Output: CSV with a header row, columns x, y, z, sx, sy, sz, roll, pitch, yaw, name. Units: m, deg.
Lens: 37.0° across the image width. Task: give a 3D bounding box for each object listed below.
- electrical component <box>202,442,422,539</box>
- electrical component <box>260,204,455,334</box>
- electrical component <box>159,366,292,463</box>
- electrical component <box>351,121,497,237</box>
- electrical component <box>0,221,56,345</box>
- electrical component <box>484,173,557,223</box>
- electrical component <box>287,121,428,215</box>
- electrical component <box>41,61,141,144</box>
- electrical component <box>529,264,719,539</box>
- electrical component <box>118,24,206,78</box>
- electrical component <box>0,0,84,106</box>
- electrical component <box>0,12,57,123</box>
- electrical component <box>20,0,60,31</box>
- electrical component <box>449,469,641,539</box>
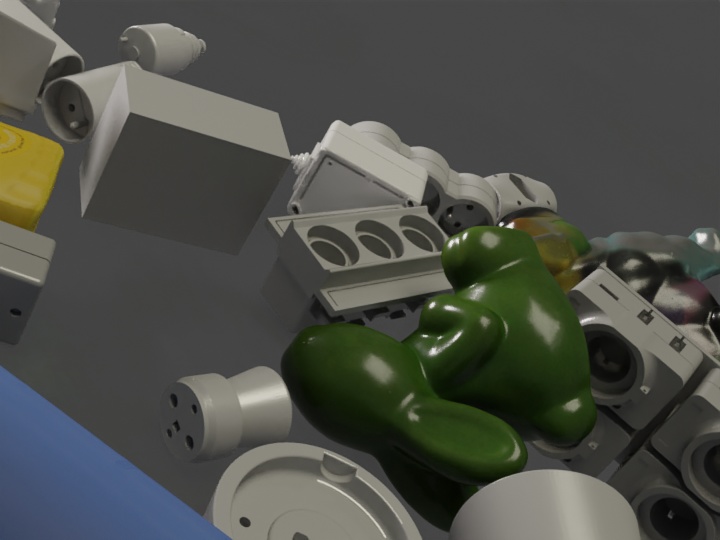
x,y,z,sx,sy,sz,roll,pitch,yaw,name
-0.029,0.140,0.493,0.108,0.060,0.108,23,33,-16,electrical component
0.000,0.000,0.700,0.121,0.063,0.078,-9,52,-44,electrical component
-0.070,0.075,0.560,0.055,0.045,0.045,-4,47,-43,electrical component
0.046,-0.074,0.855,0.138,0.052,0.073,27,32,-10,electrical component
-0.203,0.010,0.528,0.083,0.047,0.075,21,34,-18,electrical component
0.135,-0.040,0.897,0.077,0.043,0.079,-4,48,-44,electrical component
-0.006,-0.063,0.786,0.096,0.061,0.061,29,32,-7,electrical component
-0.171,-0.115,0.727,0.043,0.043,0.081,39,32,10,electrical component
0.187,0.101,0.694,0.186,0.105,0.060,42,33,14,electrical component
-0.148,-0.168,0.821,0.040,0.040,0.078,44,33,16,electrical component
-0.237,-0.145,0.708,0.077,0.044,0.079,42,33,13,electrical component
-0.248,-0.135,0.617,0.109,0.056,0.109,22,2,5,electrical component
-0.250,-0.223,0.786,0.061,0.061,0.096,9,39,-33,electrical component
0.098,0.155,0.551,0.099,0.099,0.064,17,41,-24,electrical component
